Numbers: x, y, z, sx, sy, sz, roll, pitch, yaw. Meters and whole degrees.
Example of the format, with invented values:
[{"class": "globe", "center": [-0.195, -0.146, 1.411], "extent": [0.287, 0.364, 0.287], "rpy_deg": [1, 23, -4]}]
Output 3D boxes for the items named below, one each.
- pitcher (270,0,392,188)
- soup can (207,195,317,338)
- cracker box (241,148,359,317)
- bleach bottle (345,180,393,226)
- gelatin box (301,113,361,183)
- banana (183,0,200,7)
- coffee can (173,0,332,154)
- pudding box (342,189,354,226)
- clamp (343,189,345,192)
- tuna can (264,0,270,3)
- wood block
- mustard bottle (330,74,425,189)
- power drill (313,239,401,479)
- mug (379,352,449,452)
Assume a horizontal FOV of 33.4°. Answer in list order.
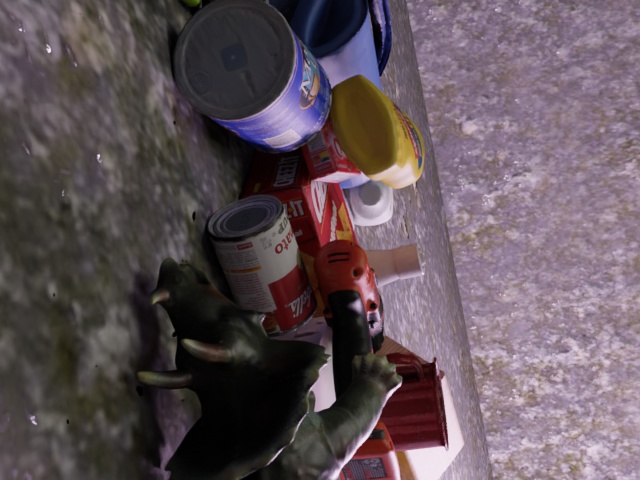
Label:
[{"class": "pitcher", "center": [0.016, -0.175, 1.196], "extent": [0.243, 0.149, 0.145], "rpy_deg": [69, 15, -54]}, {"class": "soup can", "center": [-0.048, 0.022, 0.896], "extent": [0.068, 0.068, 0.102], "rpy_deg": [-81, 157, -57]}, {"class": "cracker box", "center": [-0.007, 0.001, 1.094], "extent": [0.164, 0.072, 0.213], "rpy_deg": [-82, 157, -58]}, {"class": "bleach bottle", "center": [0.064, -0.059, 1.389], "extent": [0.251, 0.068, 0.102], "rpy_deg": [-75, 159, -84]}, {"class": "gelatin box", "center": [0.007, -0.094, 1.022], "extent": [0.089, 0.030, 0.073], "rpy_deg": [-4, 76, -72]}, {"class": "banana", "center": [-0.138, -0.263, 0.791], "extent": [0.069, 0.037, 0.198], "rpy_deg": [-77, 153, -69]}, {"class": "coffee can", "center": [-0.054, -0.138, 0.917], "extent": [0.140, 0.103, 0.103], "rpy_deg": [27, 53, -75]}, {"class": "pudding box", "center": [0.014, -0.012, 1.289], "extent": [0.113, 0.039, 0.090], "rpy_deg": [-86, 162, -44]}, {"class": "clamp", "center": [0.007, -0.166, 1.378], "extent": [0.164, 0.036, 0.210], "rpy_deg": [59, 26, -70]}, {"class": "tuna can", "center": [-0.077, -0.246, 1.070], "extent": [0.086, 0.034, 0.086], "rpy_deg": [-10, 90, -78]}, {"class": "wood block", "center": [0.102, 0.215, 1.281], "extent": [0.090, 0.091, 0.206], "rpy_deg": [-48, 149, -17]}, {"class": "mustard bottle", "center": [0.065, -0.100, 1.060], "extent": [0.096, 0.058, 0.191], "rpy_deg": [67, 13, 10]}, {"class": "power drill", "center": [0.032, 0.116, 0.920], "extent": [0.184, 0.057, 0.187], "rpy_deg": [68, 14, -59]}, {"class": "mug", "center": [0.079, 0.158, 1.049], "extent": [0.093, 0.081, 0.117], "rpy_deg": [-88, 167, -51]}]
